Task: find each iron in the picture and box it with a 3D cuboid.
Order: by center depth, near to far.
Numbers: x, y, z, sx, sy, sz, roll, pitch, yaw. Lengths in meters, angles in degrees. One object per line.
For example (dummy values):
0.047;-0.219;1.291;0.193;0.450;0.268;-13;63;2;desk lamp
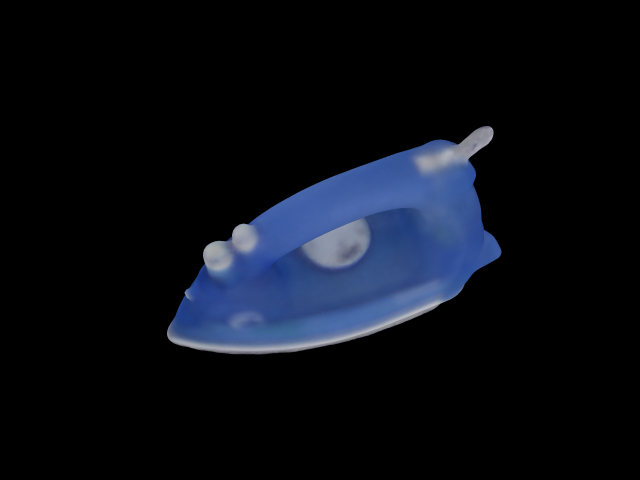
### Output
0.004;0.001;0.400;0.258;0.141;0.118;-22;65;-10;iron
